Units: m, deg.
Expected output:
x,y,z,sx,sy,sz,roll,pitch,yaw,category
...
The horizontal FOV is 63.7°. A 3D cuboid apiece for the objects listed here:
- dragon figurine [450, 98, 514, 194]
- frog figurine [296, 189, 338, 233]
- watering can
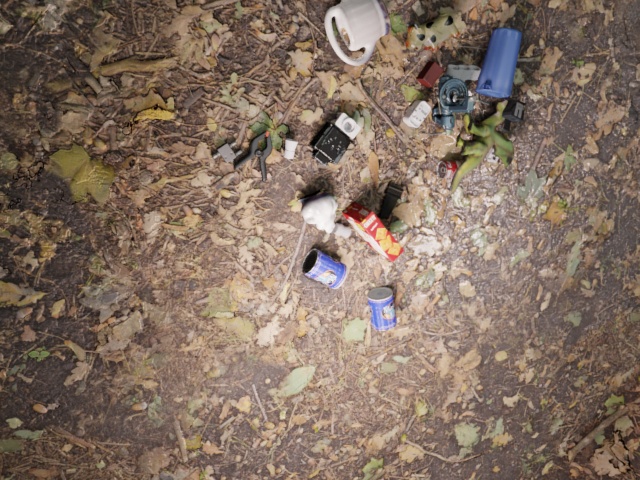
x,y,z,sx,sy,sz,roll,pitch,yaw,category
0.641,-0.349,1.969,0.242,0.122,0.410,14,90,-12,dragon figurine
0.006,-0.093,1.841,0.139,0.122,0.158,-30,103,-31,frog figurine
0.108,-0.759,1.699,0.225,0.105,0.342,-29,113,-12,watering can
